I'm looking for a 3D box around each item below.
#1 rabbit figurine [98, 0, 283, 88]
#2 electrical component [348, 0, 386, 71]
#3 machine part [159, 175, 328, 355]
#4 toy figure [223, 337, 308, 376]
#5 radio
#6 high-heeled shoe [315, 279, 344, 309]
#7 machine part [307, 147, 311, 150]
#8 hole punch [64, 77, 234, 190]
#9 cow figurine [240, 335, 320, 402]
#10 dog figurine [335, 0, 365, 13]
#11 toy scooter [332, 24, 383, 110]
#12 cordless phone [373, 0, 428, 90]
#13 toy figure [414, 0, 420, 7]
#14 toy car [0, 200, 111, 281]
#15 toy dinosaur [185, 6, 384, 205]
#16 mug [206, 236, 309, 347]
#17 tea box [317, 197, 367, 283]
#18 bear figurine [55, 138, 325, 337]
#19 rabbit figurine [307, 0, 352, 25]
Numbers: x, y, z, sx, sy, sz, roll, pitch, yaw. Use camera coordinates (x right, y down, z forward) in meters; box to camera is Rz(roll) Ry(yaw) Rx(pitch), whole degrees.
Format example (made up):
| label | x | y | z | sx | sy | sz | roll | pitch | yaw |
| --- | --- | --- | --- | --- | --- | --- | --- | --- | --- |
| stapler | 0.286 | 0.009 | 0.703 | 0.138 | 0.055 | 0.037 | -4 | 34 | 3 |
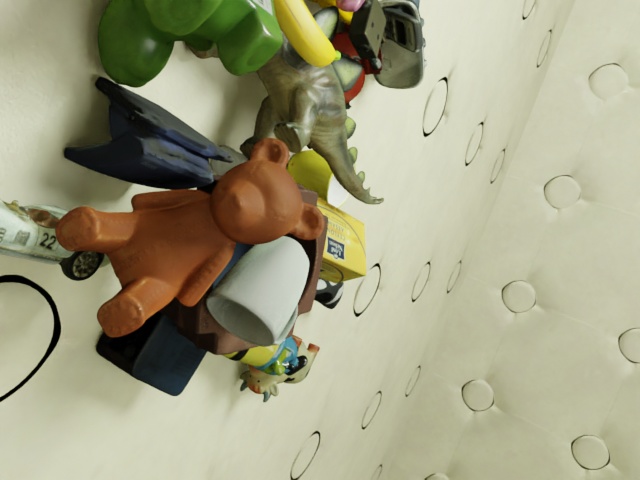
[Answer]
| label | x | y | z | sx | sy | sz | roll | pitch | yaw |
| --- | --- | --- | --- | --- | --- | --- | --- | --- | --- |
| rabbit figurine | -0.142 | -0.210 | 0.474 | 0.121 | 0.170 | 0.159 | 2 | 70 | -58 |
| electrical component | 0.056 | -0.280 | 0.703 | 0.102 | 0.045 | 0.078 | 27 | 74 | -62 |
| machine part | -0.089 | 0.025 | 0.656 | 0.201 | 0.087 | 0.201 | -3 | 108 | -51 |
| toy figure | -0.098 | 0.172 | 0.877 | 0.180 | 0.082 | 0.089 | 46 | 59 | -39 |
| radio | -0.180 | 0.080 | 0.710 | 0.229 | 0.073 | 0.131 | -62 | 153 | -14 |
| high-heeled shoe | -0.030 | 0.109 | 1.004 | 0.145 | 0.086 | 0.248 | -59 | 145 | -26 |
| machine part | -0.024 | -0.153 | 0.813 | 0.139 | 0.084 | 0.039 | -31 | 105 | -41 |
| hole punch | -0.173 | -0.089 | 0.541 | 0.092 | 0.116 | 0.142 | -59 | 154 | 3 |
| cow figurine | -0.080 | 0.238 | 1.024 | 0.127 | 0.086 | 0.194 | -70 | 156 | -8 |
| dog figurine | 0.026 | -0.345 | 0.514 | 0.191 | 0.109 | 0.219 | -40 | 157 | -8 |
| toy scooter | 0.053 | -0.279 | 0.859 | 0.184 | 0.075 | 0.135 | -66 | 157 | -11 |
| cordless phone | 0.139 | -0.305 | 0.864 | 0.184 | 0.089 | 0.146 | -106 | -176 | -58 |
| toy figure | 0.140 | -0.372 | 0.966 | 0.058 | 0.064 | 0.154 | -97 | -162 | -58 |
| toy car | -0.266 | -0.011 | 0.466 | 0.056 | 0.074 | 0.201 | -63 | 154 | 0 |
| toy dinosaur | -0.021 | -0.187 | 0.690 | 0.198 | 0.105 | 0.470 | -55 | 135 | -32 |
| mug | -0.051 | 0.055 | 0.577 | 0.109 | 0.081 | 0.107 | 56 | 52 | -34 |
| tea box | -0.002 | -0.003 | 0.833 | 0.169 | 0.068 | 0.098 | 25 | 56 | -47 |
| bear figurine | -0.105 | -0.010 | 0.484 | 0.120 | 0.196 | 0.132 | 66 | 12 | 0 |
| rabbit figurine | 0.031 | -0.375 | 0.725 | 0.173 | 0.122 | 0.162 | -40 | 156 | -20 |
